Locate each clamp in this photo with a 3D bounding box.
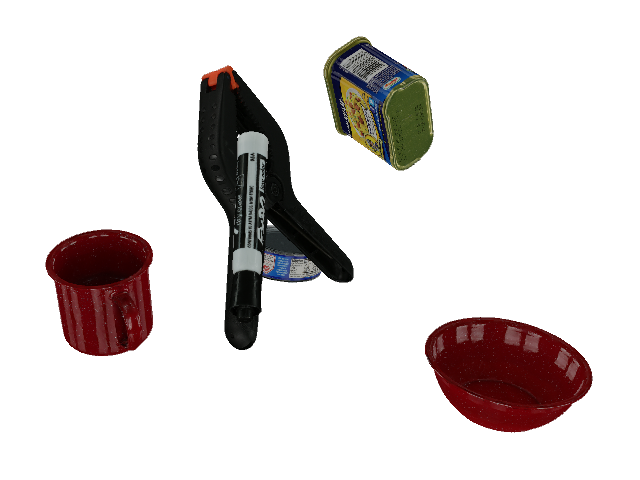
[{"bbox_3d":[-0.042,-0.034,0.845,0.036,0.210,0.164,-13,3,35],"label":"clamp"}]

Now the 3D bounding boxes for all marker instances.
[{"bbox_3d":[-0.042,-0.009,0.632,0.020,0.121,0.020,1,-26,0],"label":"marker"}]

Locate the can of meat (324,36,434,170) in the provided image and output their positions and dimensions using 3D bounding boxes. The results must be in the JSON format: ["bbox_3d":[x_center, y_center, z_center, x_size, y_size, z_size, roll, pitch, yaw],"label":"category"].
[{"bbox_3d":[0.056,-0.124,0.982,0.057,0.102,0.084,-36,51,-18],"label":"can of meat"}]

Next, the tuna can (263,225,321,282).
[{"bbox_3d":[-0.038,0.014,1.134,0.086,0.034,0.086,8,19,-3],"label":"tuna can"}]

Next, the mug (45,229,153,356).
[{"bbox_3d":[-0.186,0.054,0.945,0.093,0.081,0.117,-21,38,-28],"label":"mug"}]

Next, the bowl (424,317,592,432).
[{"bbox_3d":[0.178,0.138,1.039,0.162,0.055,0.162,5,26,-3],"label":"bowl"}]
